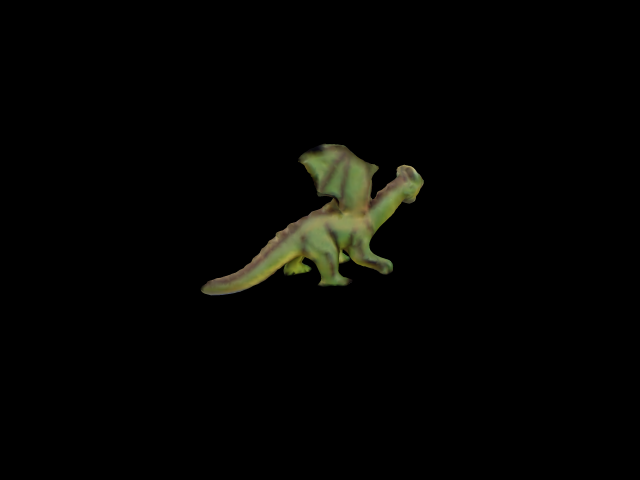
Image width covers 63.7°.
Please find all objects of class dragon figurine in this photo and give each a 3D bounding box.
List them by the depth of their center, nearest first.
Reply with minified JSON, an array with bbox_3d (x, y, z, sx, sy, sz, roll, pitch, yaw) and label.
[{"bbox_3d":[0.003,-0.043,0.850,0.412,0.238,0.124,-10,25,-22],"label":"dragon figurine"}]
